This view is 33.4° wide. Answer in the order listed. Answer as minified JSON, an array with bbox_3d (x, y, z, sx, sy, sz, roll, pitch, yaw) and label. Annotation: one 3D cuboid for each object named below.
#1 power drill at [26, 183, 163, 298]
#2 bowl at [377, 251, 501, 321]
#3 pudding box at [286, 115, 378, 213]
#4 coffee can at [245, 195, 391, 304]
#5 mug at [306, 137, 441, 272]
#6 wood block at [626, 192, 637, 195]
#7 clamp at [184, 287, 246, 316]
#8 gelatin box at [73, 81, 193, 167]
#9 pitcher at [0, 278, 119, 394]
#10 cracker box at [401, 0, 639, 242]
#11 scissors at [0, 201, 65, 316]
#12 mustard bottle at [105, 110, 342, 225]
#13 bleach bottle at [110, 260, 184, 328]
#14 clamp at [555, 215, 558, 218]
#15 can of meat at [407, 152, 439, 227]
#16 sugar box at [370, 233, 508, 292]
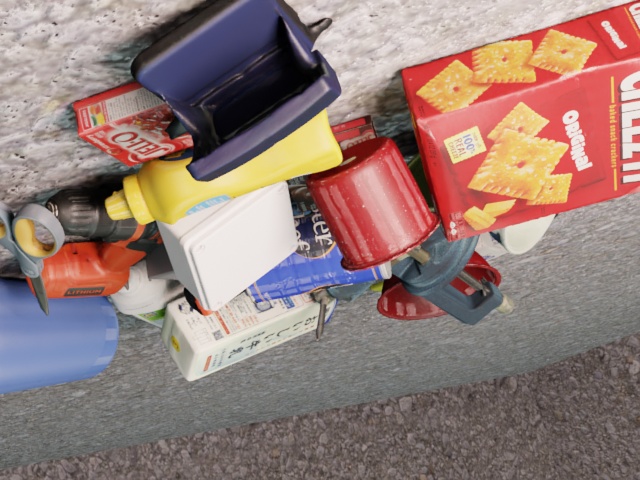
[{"bbox_3d":[-0.201,0.000,0.993,0.184,0.057,0.188,0,160,-42],"label":"power drill"},{"bbox_3d":[0.145,0.045,1.353,0.162,0.055,0.162,-10,155,-5],"label":"bowl"},{"bbox_3d":[0.013,-0.068,0.975,0.090,0.039,0.113,-15,165,4],"label":"pudding box"},{"bbox_3d":[-0.007,0.001,1.070,0.140,0.103,0.102,-11,166,7],"label":"coffee can"},{"bbox_3d":[0.035,-0.032,0.893,0.093,0.081,0.117,-36,-163,-26],"label":"mug"},{"bbox_3d":[0.287,-0.095,1.028,0.206,0.091,0.090,-11,166,-11],"label":"wood block"},{"bbox_3d":[-0.109,0.040,1.165,0.120,0.039,0.171,-23,-171,29],"label":"clamp"},{"bbox_3d":[-0.129,-0.086,0.789,0.073,0.030,0.089,-17,165,10],"label":"gelatin box"},{"bbox_3d":[-0.337,0.106,1.133,0.149,0.145,0.242,16,-175,30],"label":"pitcher"},{"bbox_3d":[0.187,-0.092,0.876,0.214,0.072,0.164,-15,141,6],"label":"cracker box"},{"bbox_3d":[-0.270,0.011,0.935,0.096,0.016,0.202,28,150,-8],"label":"scissors"},{"bbox_3d":[-0.080,-0.056,0.852,0.191,0.058,0.096,-20,-172,3],"label":"mustard bottle"},{"bbox_3d":[-0.169,0.065,1.264,0.103,0.068,0.250,-20,162,13],"label":"bleach bottle"},{"bbox_3d":[0.195,-0.034,1.279,0.165,0.036,0.209,-16,167,16],"label":"clamp"},{"bbox_3d":[0.110,-0.056,1.020,0.102,0.057,0.084,-45,170,-18],"label":"can of meat"},{"bbox_3d":[0.159,0.026,1.452,0.176,0.048,0.093,-21,164,29],"label":"sugar box"}]
